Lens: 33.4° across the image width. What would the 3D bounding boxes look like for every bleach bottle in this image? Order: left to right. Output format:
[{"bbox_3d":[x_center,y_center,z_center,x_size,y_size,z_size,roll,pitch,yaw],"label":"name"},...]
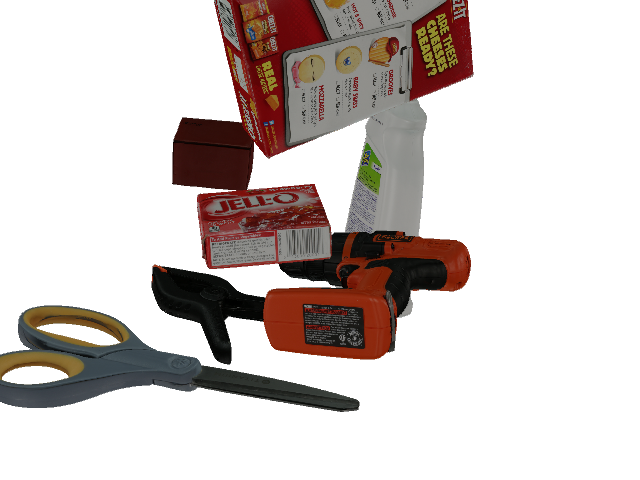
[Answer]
[{"bbox_3d":[0.075,-0.049,1.152,0.068,0.251,0.103,-1,22,-26],"label":"bleach bottle"}]

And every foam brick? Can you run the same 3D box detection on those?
[{"bbox_3d":[-0.107,-0.087,1.073,0.078,0.051,0.053,6,33,1],"label":"foam brick"}]

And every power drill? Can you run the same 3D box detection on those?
[{"bbox_3d":[0.021,0.038,0.918,0.185,0.057,0.187,1,19,22],"label":"power drill"}]

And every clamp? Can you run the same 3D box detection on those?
[{"bbox_3d":[-0.121,0.076,1.190,0.210,0.036,0.164,19,23,29],"label":"clamp"}]

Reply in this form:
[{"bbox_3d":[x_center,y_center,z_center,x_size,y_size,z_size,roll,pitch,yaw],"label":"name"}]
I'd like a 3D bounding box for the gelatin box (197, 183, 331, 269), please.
[{"bbox_3d":[-0.041,-0.012,0.756,0.089,0.030,0.073,-5,26,-7],"label":"gelatin box"}]

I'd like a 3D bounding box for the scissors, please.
[{"bbox_3d":[-0.090,0.075,0.554,0.202,0.016,0.096,16,29,27],"label":"scissors"}]

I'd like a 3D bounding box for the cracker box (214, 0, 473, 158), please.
[{"bbox_3d":[0.021,-0.189,0.937,0.213,0.164,0.072,-24,41,-13],"label":"cracker box"}]
